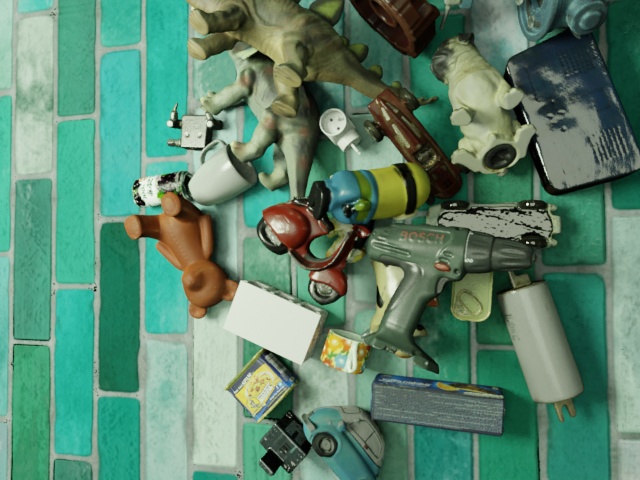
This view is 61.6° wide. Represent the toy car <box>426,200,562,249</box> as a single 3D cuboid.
[{"bbox_3d":[0.267,-0.024,0.835,0.202,0.056,0.073,1,82,13],"label":"toy car"}]

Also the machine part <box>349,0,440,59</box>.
[{"bbox_3d":[0.108,-0.364,0.831,0.179,0.179,0.056,45,96,12],"label":"machine part"}]

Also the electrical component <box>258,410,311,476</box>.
[{"bbox_3d":[-0.058,0.333,0.874,0.075,0.119,0.047,42,99,15],"label":"electrical component"}]

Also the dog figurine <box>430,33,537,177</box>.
[{"bbox_3d":[0.242,-0.208,0.832,0.121,0.172,0.191,-11,44,5],"label":"dog figurine"}]

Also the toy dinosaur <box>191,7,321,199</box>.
[{"bbox_3d":[-0.074,-0.221,0.904,0.192,0.131,0.405,-36,86,11],"label":"toy dinosaur"}]

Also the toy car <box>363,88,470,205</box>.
[{"bbox_3d":[0.151,-0.142,0.831,0.089,0.053,0.202,-39,111,10],"label":"toy car"}]

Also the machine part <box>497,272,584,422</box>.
[{"bbox_3d":[0.326,0.149,0.801,0.079,0.079,0.243,-19,85,13],"label":"machine part"}]

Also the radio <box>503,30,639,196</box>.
[{"bbox_3d":[0.371,-0.186,0.805,0.131,0.073,0.229,-20,82,14],"label":"radio"}]

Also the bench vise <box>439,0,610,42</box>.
[{"bbox_3d":[0.293,-0.373,0.774,0.241,0.128,0.223,-7,64,-2],"label":"bench vise"}]

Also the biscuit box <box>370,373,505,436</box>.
[{"bbox_3d":[0.181,0.255,0.844,0.203,0.059,0.062,3,91,14],"label":"biscuit box"}]

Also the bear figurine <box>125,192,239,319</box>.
[{"bbox_3d":[-0.231,0.033,0.927,0.120,0.132,0.196,-26,76,16],"label":"bear figurine"}]

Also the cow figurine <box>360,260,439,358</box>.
[{"bbox_3d":[0.123,0.089,0.853,0.127,0.085,0.195,-11,82,16],"label":"cow figurine"}]

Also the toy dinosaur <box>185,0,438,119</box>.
[{"bbox_3d":[-0.029,-0.294,0.807,0.471,0.105,0.198,30,65,-15],"label":"toy dinosaur"}]

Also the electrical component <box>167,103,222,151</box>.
[{"bbox_3d":[-0.231,-0.203,0.975,0.102,0.045,0.078,11,89,15],"label":"electrical component"}]

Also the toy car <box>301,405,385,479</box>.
[{"bbox_3d":[0.049,0.322,0.857,0.103,0.109,0.161,-41,88,-8],"label":"toy car"}]

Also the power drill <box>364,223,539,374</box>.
[{"bbox_3d":[0.161,0.076,0.750,0.232,0.086,0.207,16,88,26],"label":"power drill"}]

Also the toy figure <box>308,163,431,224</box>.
[{"bbox_3d":[0.076,-0.067,0.780,0.180,0.089,0.082,-3,67,-23],"label":"toy figure"}]

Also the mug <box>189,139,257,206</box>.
[{"bbox_3d":[-0.182,-0.115,0.943,0.107,0.081,0.109,-34,79,18],"label":"mug"}]

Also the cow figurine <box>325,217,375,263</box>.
[{"bbox_3d":[0.055,-0.023,0.886,0.098,0.068,0.167,5,90,9],"label":"cow figurine"}]

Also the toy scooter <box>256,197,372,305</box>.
[{"bbox_3d":[-0.002,-0.002,0.825,0.135,0.075,0.184,-43,86,15],"label":"toy scooter"}]
